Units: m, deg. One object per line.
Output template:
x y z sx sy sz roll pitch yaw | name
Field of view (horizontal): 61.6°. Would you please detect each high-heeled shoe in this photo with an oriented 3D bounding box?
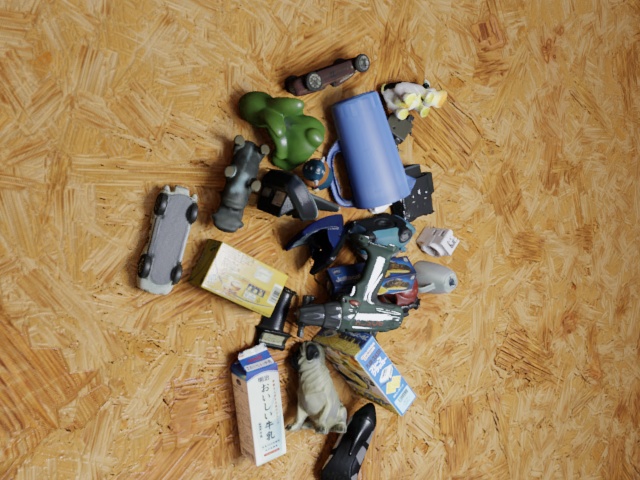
0.071 0.492 1.258 0.145 0.086 0.248 -54 165 -50 | high-heeled shoe

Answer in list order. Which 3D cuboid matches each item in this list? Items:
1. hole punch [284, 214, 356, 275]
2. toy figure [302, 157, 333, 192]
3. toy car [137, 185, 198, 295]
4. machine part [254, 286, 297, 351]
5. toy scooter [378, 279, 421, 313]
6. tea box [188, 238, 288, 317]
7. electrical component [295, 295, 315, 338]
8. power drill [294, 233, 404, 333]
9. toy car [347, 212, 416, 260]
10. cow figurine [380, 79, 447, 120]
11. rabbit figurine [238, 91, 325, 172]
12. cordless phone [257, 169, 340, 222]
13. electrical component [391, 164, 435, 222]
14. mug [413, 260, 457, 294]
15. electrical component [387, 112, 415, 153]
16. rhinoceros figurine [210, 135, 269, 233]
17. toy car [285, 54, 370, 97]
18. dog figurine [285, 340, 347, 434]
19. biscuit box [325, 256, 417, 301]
-0.002 -0.003 1.133 0.092 0.142 0.116 39 57 -5 | hole punch
-0.006 -0.134 1.104 0.058 0.154 0.064 -10 86 8 | toy figure
-0.278 -0.001 0.979 0.073 0.056 0.201 16 84 -29 | toy car
-0.090 0.165 1.141 0.084 0.039 0.138 15 88 -27 | machine part
0.173 0.145 1.270 0.184 0.135 0.075 -10 146 -31 | toy scooter
-0.159 0.076 1.062 0.169 0.068 0.098 33 76 -32 | tea box
-0.032 0.166 1.174 0.063 0.021 0.094 23 75 -71 | electrical component
0.076 0.092 1.120 0.232 0.086 0.207 14 80 -16 | power drill
0.138 0.004 1.247 0.162 0.109 0.102 -14 121 -25 | toy car
0.223 -0.343 1.281 0.167 0.098 0.068 -16 140 -37 | cow figurine
-0.084 -0.223 1.048 0.170 0.159 0.121 32 87 -18 | rabbit figurine
-0.021 -0.076 1.093 0.184 0.147 0.088 15 94 -33 | cordless phone
0.222 -0.116 1.317 0.115 0.058 0.134 -22 108 -33 | electrical component
0.283 0.100 1.353 0.109 0.107 0.080 -22 106 -33 | mug
0.185 -0.259 1.285 0.078 0.045 0.102 27 75 -6 | electrical component
-0.158 -0.107 1.025 0.073 0.112 0.190 19 71 -18 | rhinoceros figurine
0.019 -0.344 1.129 0.202 0.089 0.053 -29 111 -31 | toy car
0.003 0.326 1.197 0.172 0.121 0.190 44 47 -65 | dog figurine
0.114 0.089 1.214 0.203 0.063 0.059 -9 137 -17 | biscuit box
